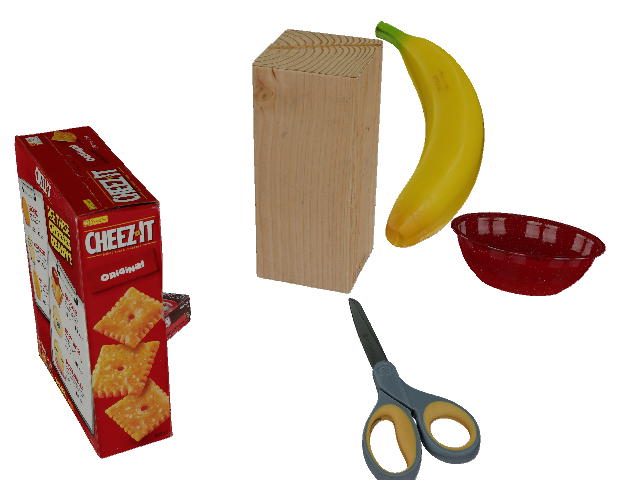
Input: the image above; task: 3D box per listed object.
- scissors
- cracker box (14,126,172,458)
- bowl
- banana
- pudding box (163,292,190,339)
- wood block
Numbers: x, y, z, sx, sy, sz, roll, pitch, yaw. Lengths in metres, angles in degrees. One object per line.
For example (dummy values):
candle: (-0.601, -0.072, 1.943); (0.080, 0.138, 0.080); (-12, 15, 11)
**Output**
scissors: (0.070, 0.110, 0.833); (0.096, 0.016, 0.201); (-2, 38, 3)
cracker box: (-0.179, 0.037, 0.851); (0.072, 0.214, 0.164); (-13, 32, -26)
bowl: (0.214, 0.018, 1.127); (0.162, 0.055, 0.162); (6, 17, -2)
banana: (0.071, -0.068, 0.683); (0.069, 0.198, 0.037); (1, -42, -2)
pudding box: (-0.216, 0.087, 1.212); (0.114, 0.039, 0.090); (3, 17, 17)
wood block: (-0.002, -0.068, 0.936); (0.091, 0.206, 0.090); (10, 32, 15)
